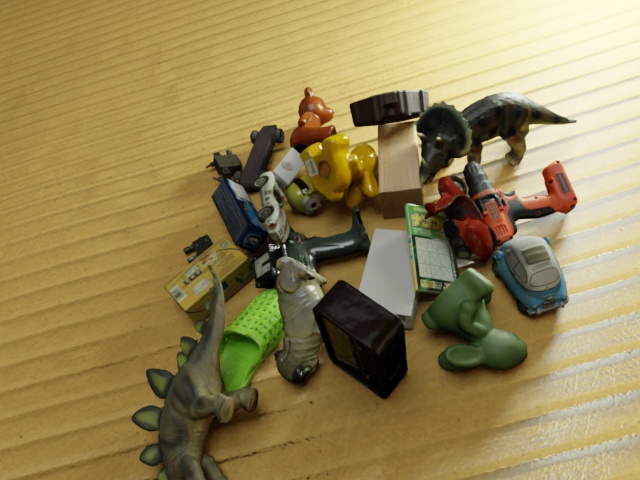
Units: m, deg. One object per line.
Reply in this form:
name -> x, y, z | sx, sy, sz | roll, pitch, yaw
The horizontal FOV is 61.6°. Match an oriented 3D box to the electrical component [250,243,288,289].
electrical component -> -0.089, 0.045, 1.075 | 0.119, 0.047, 0.075 | -37, 58, 41

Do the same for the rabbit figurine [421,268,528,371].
rabbit figurine -> 0.269, 0.157, 0.921 | 0.159, 0.121, 0.170 | -39, 68, -10

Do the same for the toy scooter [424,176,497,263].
toy scooter -> 0.258, -0.034, 1.021 | 0.135, 0.075, 0.184 | -15, 78, -46

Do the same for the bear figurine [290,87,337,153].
bear figurine -> -0.002, -0.283, 1.330 | 0.132, 0.120, 0.196 | 6, 51, 16

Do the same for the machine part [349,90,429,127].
machine part -> 0.156, -0.290, 1.198 | 0.179, 0.179, 0.056 | -8, 97, 10

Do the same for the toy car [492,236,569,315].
toy car -> 0.382, 0.050, 0.975 | 0.109, 0.102, 0.162 | -16, 49, 5

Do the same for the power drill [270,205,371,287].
power drill -> -0.002, -0.003, 1.139 | 0.207, 0.085, 0.232 | -17, 50, -2

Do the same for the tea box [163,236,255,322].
tea box -> -0.232, 0.084, 1.144 | 0.169, 0.068, 0.098 | -39, 53, -15

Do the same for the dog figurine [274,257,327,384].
dog figurine -> -0.051, 0.147, 0.989 | 0.173, 0.121, 0.190 | 36, 91, 29

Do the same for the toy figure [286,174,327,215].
toy figure -> 0.002, -0.133, 1.236 | 0.180, 0.082, 0.089 | -48, 44, -15

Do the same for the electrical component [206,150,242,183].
electrical component -> -0.244, -0.187, 1.371 | 0.078, 0.045, 0.102 | -14, 47, -32

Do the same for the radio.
radio -> 0.073, 0.171, 0.891 | 0.131, 0.229, 0.073 | 32, 68, 28

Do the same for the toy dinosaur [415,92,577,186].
toy dinosaur -> 0.365, -0.246, 1.147 | 0.405, 0.192, 0.131 | -26, 53, -3

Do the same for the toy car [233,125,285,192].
toy car -> -0.149, -0.206, 1.350 | 0.089, 0.053, 0.202 | -2, 56, 28

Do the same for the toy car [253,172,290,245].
toy car -> -0.101, -0.070, 1.145 | 0.056, 0.073, 0.202 | -21, 40, 5

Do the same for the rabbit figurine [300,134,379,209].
rabbit figurine -> 0.069, -0.155, 1.155 | 0.173, 0.122, 0.162 | -25, 87, -45

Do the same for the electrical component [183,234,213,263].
electrical component -> -0.265, 0.017, 1.233 | 0.094, 0.021, 0.063 | -29, 51, -6

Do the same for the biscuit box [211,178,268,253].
biscuit box -> -0.183, -0.058, 1.217 | 0.063, 0.059, 0.203 | -50, 43, 17

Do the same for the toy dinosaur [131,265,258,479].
toy dinosaur -> -0.219, 0.277, 0.936 | 0.199, 0.105, 0.471 | 10, 73, 26
